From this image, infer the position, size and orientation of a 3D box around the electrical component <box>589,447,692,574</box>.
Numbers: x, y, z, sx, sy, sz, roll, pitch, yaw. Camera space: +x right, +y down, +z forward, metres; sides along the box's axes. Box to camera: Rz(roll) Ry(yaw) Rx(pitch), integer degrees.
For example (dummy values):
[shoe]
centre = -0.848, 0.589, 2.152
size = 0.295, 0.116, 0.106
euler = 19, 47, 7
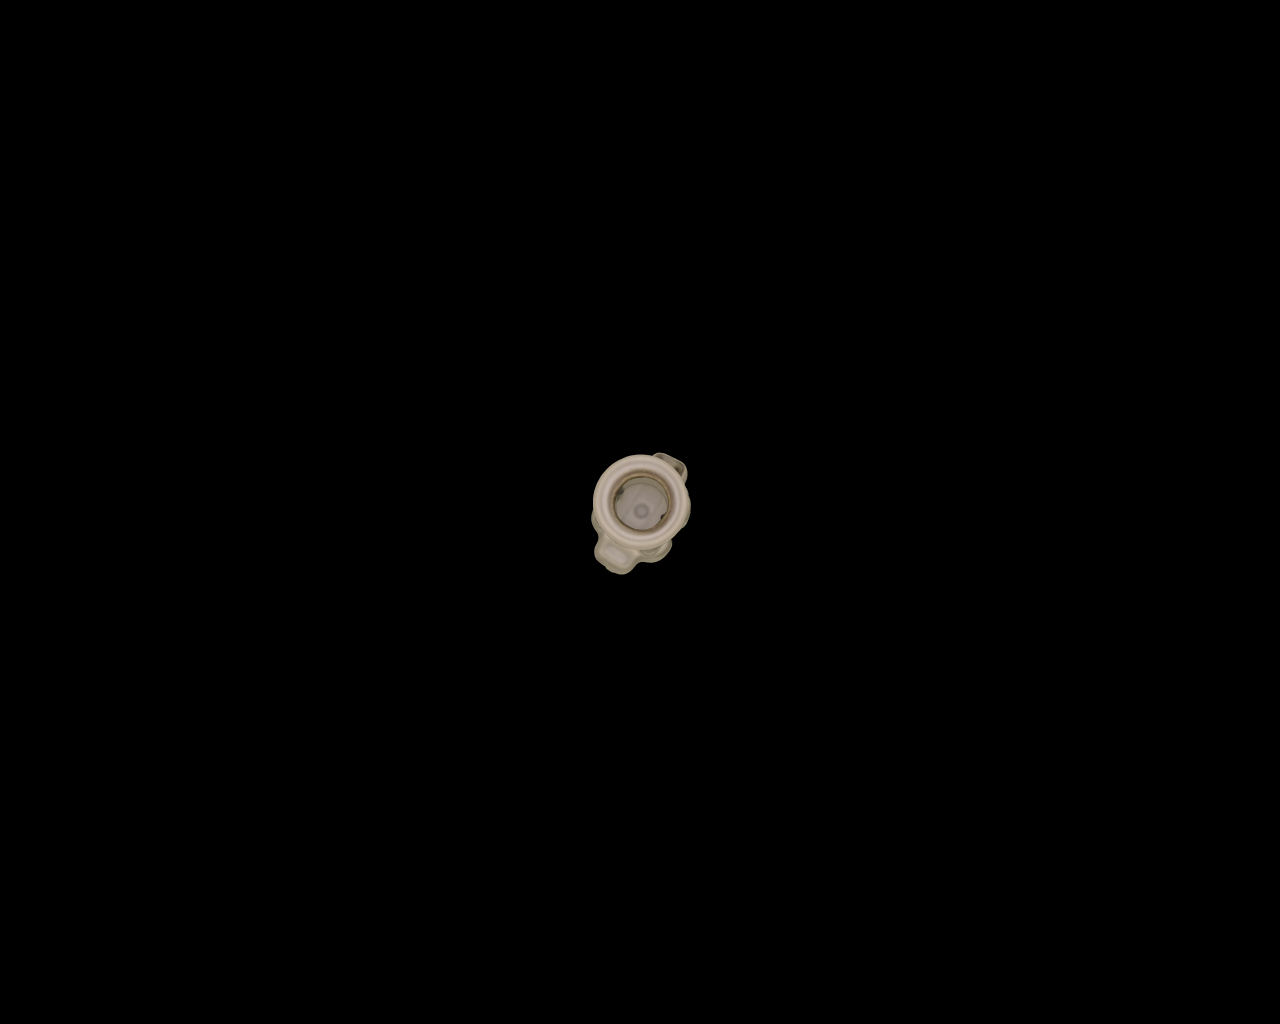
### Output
[electrical component]
centre = 0.001, -0.003, 0.650
size = 0.058, 0.078, 0.057
euler = 31, -7, 5
